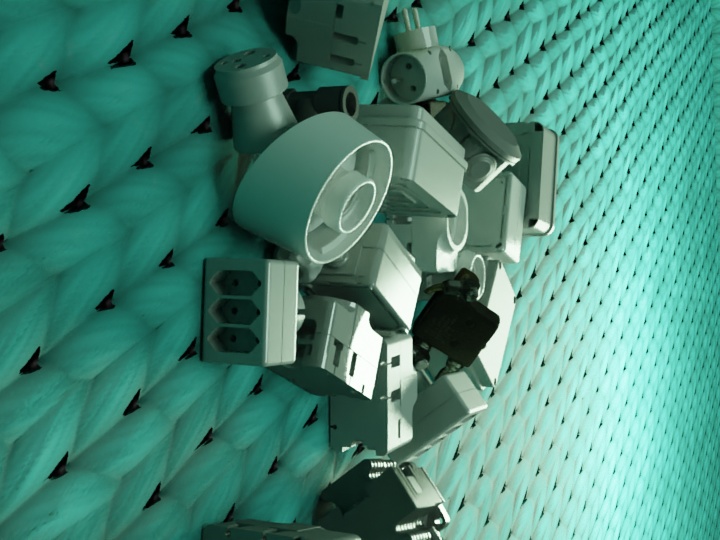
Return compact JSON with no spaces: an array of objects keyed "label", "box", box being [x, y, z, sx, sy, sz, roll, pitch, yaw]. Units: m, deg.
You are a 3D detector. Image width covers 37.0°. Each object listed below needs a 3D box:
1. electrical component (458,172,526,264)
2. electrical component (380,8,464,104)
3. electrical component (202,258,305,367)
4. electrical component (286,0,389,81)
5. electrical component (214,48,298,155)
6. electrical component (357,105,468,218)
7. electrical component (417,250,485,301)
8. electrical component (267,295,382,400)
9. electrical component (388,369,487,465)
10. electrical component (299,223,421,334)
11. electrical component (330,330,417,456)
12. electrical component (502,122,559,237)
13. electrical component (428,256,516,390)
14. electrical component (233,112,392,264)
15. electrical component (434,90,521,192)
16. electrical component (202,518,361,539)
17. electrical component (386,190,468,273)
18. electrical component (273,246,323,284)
[{"label":"electrical component","box":[0.127,-0.056,1.063,0.061,0.062,0.096,29,65,-62]},{"label":"electrical component","box":[0.050,-0.184,0.917,0.077,0.043,0.079,-26,105,-57]},{"label":"electrical component","box":[-0.061,0.026,0.694,0.077,0.047,0.065,3,88,-64]},{"label":"electrical component","box":[-0.004,-0.225,0.755,0.089,0.062,0.150,105,-1,-67]},{"label":"electrical component","box":[-0.065,-0.107,0.680,0.045,0.045,0.055,-54,137,-50]},{"label":"electrical component","box":[0.030,-0.084,0.842,0.113,0.078,0.057,29,69,-62]},{"label":"electrical component","box":[0.081,0.006,0.978,0.066,0.055,0.048,-28,116,-61]},{"label":"electrical component","box":[-0.025,0.053,0.767,0.089,0.050,0.055,42,54,-58]},{"label":"electrical component","box":[0.048,0.109,0.907,0.075,0.083,0.047,56,21,15]},{"label":"electrical component","box":[0.000,0.000,0.802,0.096,0.062,0.061,51,47,-54]},{"label":"electrical component","box":[0.011,0.094,0.844,0.056,0.050,0.089,-9,100,-64]},{"label":"electrical component","box":[0.162,-0.093,1.116,0.057,0.078,0.113,14,79,-61]},{"label":"electrical component","box":[0.105,0.050,1.028,0.078,0.057,0.113,60,40,-48]},{"label":"electrical component","box":[-0.027,-0.054,0.696,0.099,0.064,0.099,-44,153,-29]},{"label":"electrical component","box":[0.095,-0.110,0.918,0.080,0.051,0.080,38,23,-19]},{"label":"electrical component","box":[-0.048,0.188,0.680,0.056,0.089,0.050,16,77,-64]},{"label":"electrical component","box":[0.058,-0.044,0.928,0.050,0.056,0.089,-5,96,-64]},{"label":"electrical component","box":[-0.038,-0.021,0.755,0.035,0.035,0.061,66,33,-42]}]
